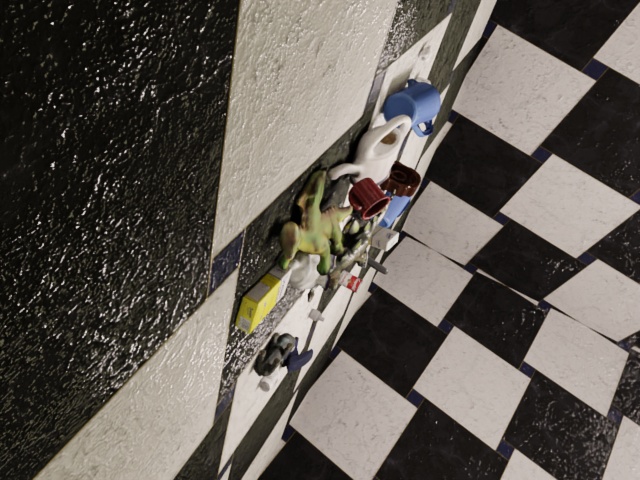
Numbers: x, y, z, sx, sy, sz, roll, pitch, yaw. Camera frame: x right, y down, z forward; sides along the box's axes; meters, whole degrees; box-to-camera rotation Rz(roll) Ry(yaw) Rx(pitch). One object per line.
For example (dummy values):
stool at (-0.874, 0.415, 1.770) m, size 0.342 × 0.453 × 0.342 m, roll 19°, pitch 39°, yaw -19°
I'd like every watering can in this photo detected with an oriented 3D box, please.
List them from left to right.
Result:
watering can at (0.129, -0.220, 1.431) m, size 0.352 × 0.105 × 0.219 m, roll -40°, pitch 162°, yaw -26°

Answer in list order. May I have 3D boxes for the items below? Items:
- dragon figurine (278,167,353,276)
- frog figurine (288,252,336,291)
dragon figurine at (0.004, -0.062, 1.237) m, size 0.419 × 0.122 × 0.237 m, roll -55°, pitch 158°, yaw -48°
frog figurine at (-0.049, 0.069, 1.345) m, size 0.159 × 0.125 × 0.135 m, roll 3°, pitch 129°, yaw -37°
